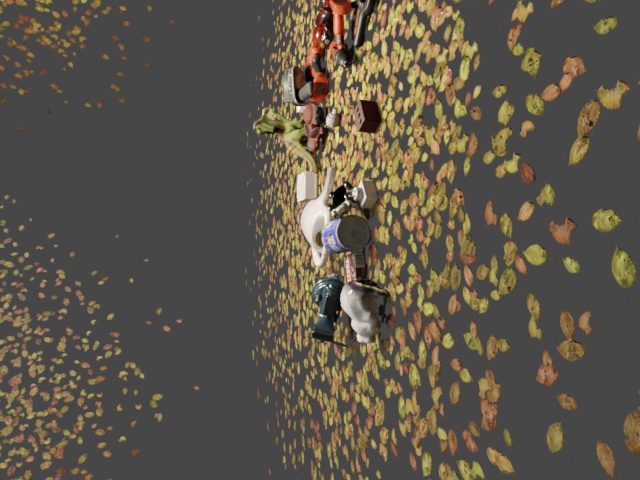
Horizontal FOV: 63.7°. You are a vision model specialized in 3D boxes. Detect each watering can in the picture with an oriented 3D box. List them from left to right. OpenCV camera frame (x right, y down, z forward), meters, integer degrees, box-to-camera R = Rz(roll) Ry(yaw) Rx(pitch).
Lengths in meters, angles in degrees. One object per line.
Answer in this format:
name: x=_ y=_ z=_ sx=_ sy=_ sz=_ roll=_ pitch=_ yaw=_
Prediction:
watering can: x=0.005 y=-0.086 z=1.713 sx=0.227 sy=0.104 sz=0.343 roll=-134 pitch=47 yaw=-67

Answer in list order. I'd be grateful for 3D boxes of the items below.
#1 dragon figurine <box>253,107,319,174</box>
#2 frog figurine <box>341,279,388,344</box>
dragon figurine: x=-0.144 y=-0.402 z=2.002 sx=0.420 sy=0.242 sz=0.119 roll=-106 pitch=30 yaw=-48
frog figurine: x=0.106 y=0.190 z=1.366 sx=0.138 sy=0.122 sz=0.159 roll=21 pitch=97 yaw=51
